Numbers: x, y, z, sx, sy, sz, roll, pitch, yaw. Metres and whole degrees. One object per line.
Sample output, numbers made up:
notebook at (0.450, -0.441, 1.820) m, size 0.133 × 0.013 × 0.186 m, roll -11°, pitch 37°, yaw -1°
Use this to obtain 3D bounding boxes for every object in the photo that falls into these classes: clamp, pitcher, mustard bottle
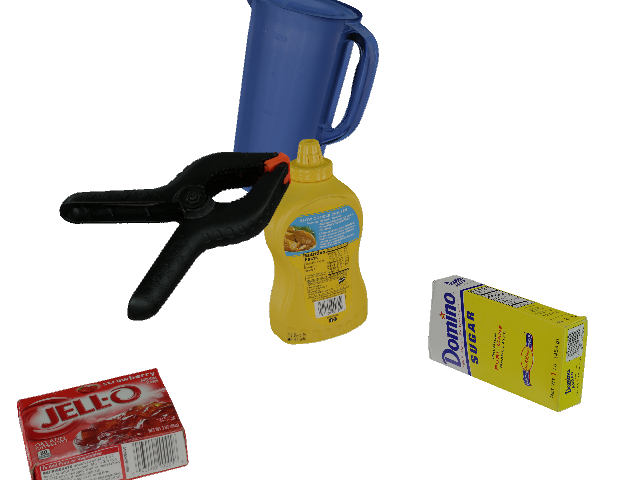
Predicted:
clamp at (-0.103, -0.024, 0.787) m, size 0.171 × 0.120 × 0.039 m, roll -35°, pitch -23°, yaw -26°
pitcher at (-0.029, -0.172, 1.293) m, size 0.144 × 0.243 × 0.149 m, roll 6°, pitch 24°, yaw -15°
mustard bottle at (-0.006, -0.002, 1.007) m, size 0.096 × 0.192 × 0.058 m, roll -13°, pitch 25°, yaw -23°

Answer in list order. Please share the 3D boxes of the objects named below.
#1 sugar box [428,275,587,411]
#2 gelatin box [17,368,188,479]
sugar box at (0.189, 0.103, 1.103) m, size 0.048 × 0.093 × 0.177 m, roll -12°, pitch 20°, yaw -42°
gelatin box at (-0.130, 0.113, 0.633) m, size 0.089 × 0.030 × 0.073 m, roll -11°, pitch 26°, yaw -17°
